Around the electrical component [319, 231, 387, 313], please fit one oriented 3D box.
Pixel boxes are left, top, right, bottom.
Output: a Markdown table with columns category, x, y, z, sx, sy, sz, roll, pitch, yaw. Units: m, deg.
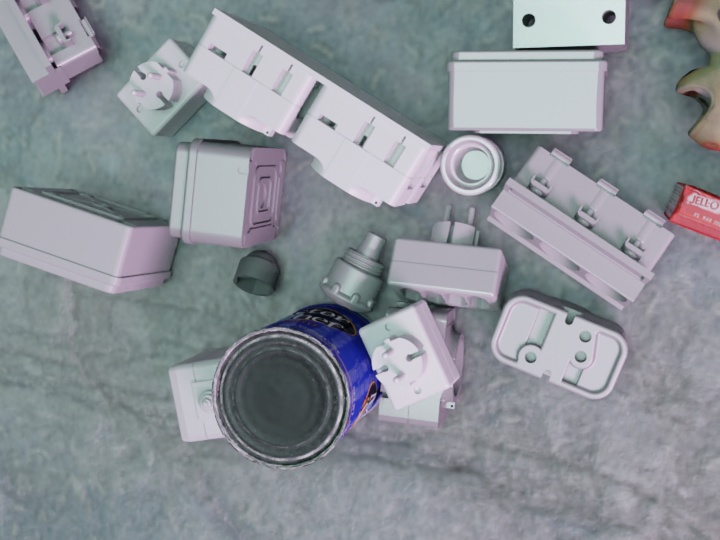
| category | x | y | z | sx | sy | sz | roll | pitch | yaw |
| --- | --- | --- | --- | --- | --- | --- | --- | --- | --- |
| electrical component | 0.000 | 0.000 | 0.853 | 0.048 | 0.048 | 0.062 | 28 | 94 | 9 |

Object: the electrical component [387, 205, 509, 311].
| category | x | y | z | sx | sy | sz | roll | pitch | yaw |
| --- | --- | --- | --- | --- | --- | --- | --- | --- | --- |
| electrical component | 0.072 | -0.014 | 0.831 | 0.083 | 0.047 | 0.075 | 7 | 75 | 17 |

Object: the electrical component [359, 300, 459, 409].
| category | x | y | z | sx | sy | sz | roll | pitch | yaw |
| --- | --- | --- | --- | --- | --- | --- | --- | --- | --- |
| electrical component | 0.032 | 0.064 | 0.782 | 0.047 | 0.077 | 0.065 | -25 | 88 | 18 |

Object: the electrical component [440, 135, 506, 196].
| category | x | y | z | sx | sy | sz | roll | pitch | yaw |
| --- | --- | --- | --- | --- | --- | --- | --- | --- | --- |
| electrical component | 0.087 | -0.080 | 0.818 | 0.045 | 0.055 | 0.045 | 1 | 96 | 13 |

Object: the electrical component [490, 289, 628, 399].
| category | x | y | z | sx | sy | sz | roll | pitch | yaw |
| --- | --- | --- | --- | --- | --- | --- | --- | --- | --- |
| electrical component | 0.151 | 0.054 | 0.814 | 0.095 | 0.059 | 0.053 | 22 | 100 | 10 |

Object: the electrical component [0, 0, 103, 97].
| category | x | y | z | sx | sy | sz | roll | pitch | yaw |
| --- | --- | --- | --- | --- | --- | --- | --- | --- | --- |
| electrical component | -0.267 | -0.214 | 0.882 | 0.063 | 0.079 | 0.121 | -30 | 88 | -8 |

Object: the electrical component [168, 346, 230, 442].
| category | x | y | z | sx | sy | sz | roll | pitch | yaw |
| --- | --- | --- | --- | --- | --- | --- | --- | --- | --- |
| electrical component | -0.115 | 0.098 | 0.861 | 0.061 | 0.096 | 0.061 | -10 | 93 | 14 |

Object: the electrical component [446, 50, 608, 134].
| category | x | y | z | sx | sy | sz | roll | pitch | yaw |
| --- | --- | --- | --- | --- | --- | --- | --- | --- | --- |
| electrical component | 0.123 | -0.127 | 0.777 | 0.109 | 0.109 | 0.056 | 2 | 98 | 13 |

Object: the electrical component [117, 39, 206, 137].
| category | x | y | z | sx | sy | sz | roll | pitch | yaw |
| --- | --- | --- | --- | --- | --- | --- | --- | --- | --- |
| electrical component | -0.159 | -0.146 | 0.858 | 0.066 | 0.077 | 0.047 | -43 | 85 | 13 |

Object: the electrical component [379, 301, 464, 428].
| category | x | y | z | sx | sy | sz | roll | pitch | yaw |
| --- | --- | --- | --- | --- | --- | --- | --- | --- | --- |
| electrical component | 0.050 | 0.074 | 0.844 | 0.056 | 0.050 | 0.089 | 6 | 97 | 13 |

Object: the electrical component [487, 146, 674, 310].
| category | x | y | z | sx | sy | sz | roll | pitch | yaw |
| --- | --- | --- | --- | --- | --- | --- | --- | --- | --- |
| electrical component | 0.164 | -0.033 | 0.796 | 0.121 | 0.078 | 0.063 | 35 | 83 | 8 |

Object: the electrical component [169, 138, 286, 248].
| category | x | y | z | sx | sy | sz | roll | pitch | yaw |
| --- | --- | --- | --- | --- | --- | --- | --- | --- | --- |
| electrical component | -0.101 | -0.061 | 0.834 | 0.057 | 0.113 | 0.078 | 8 | 97 | 9 |

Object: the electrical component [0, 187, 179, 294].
| category | x | y | z | sx | sy | sz | roll | pitch | yaw |
| --- | --- | --- | --- | --- | --- | --- | --- | --- | --- |
| electrical component | -0.216 | -0.026 | 0.867 | 0.109 | 0.109 | 0.056 | 18 | 97 | 11 |

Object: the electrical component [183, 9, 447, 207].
| category | x | y | z | sx | sy | sz | roll | pitch | yaw |
| --- | --- | --- | --- | --- | --- | --- | --- | --- | --- |
| electrical component | -0.031 | -0.117 | 0.816 | 0.186 | 0.105 | 0.060 | 33 | 102 | 8 |
